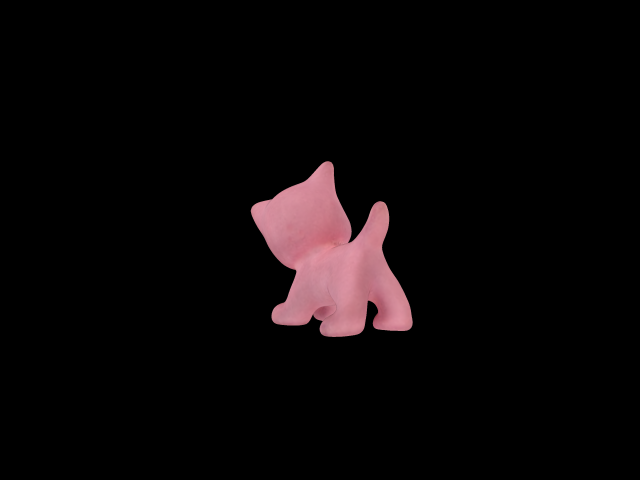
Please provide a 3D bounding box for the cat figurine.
[{"bbox_3d":[0.004,0.001,0.400,0.067,0.118,0.127,0,0,-37],"label":"cat figurine"}]
